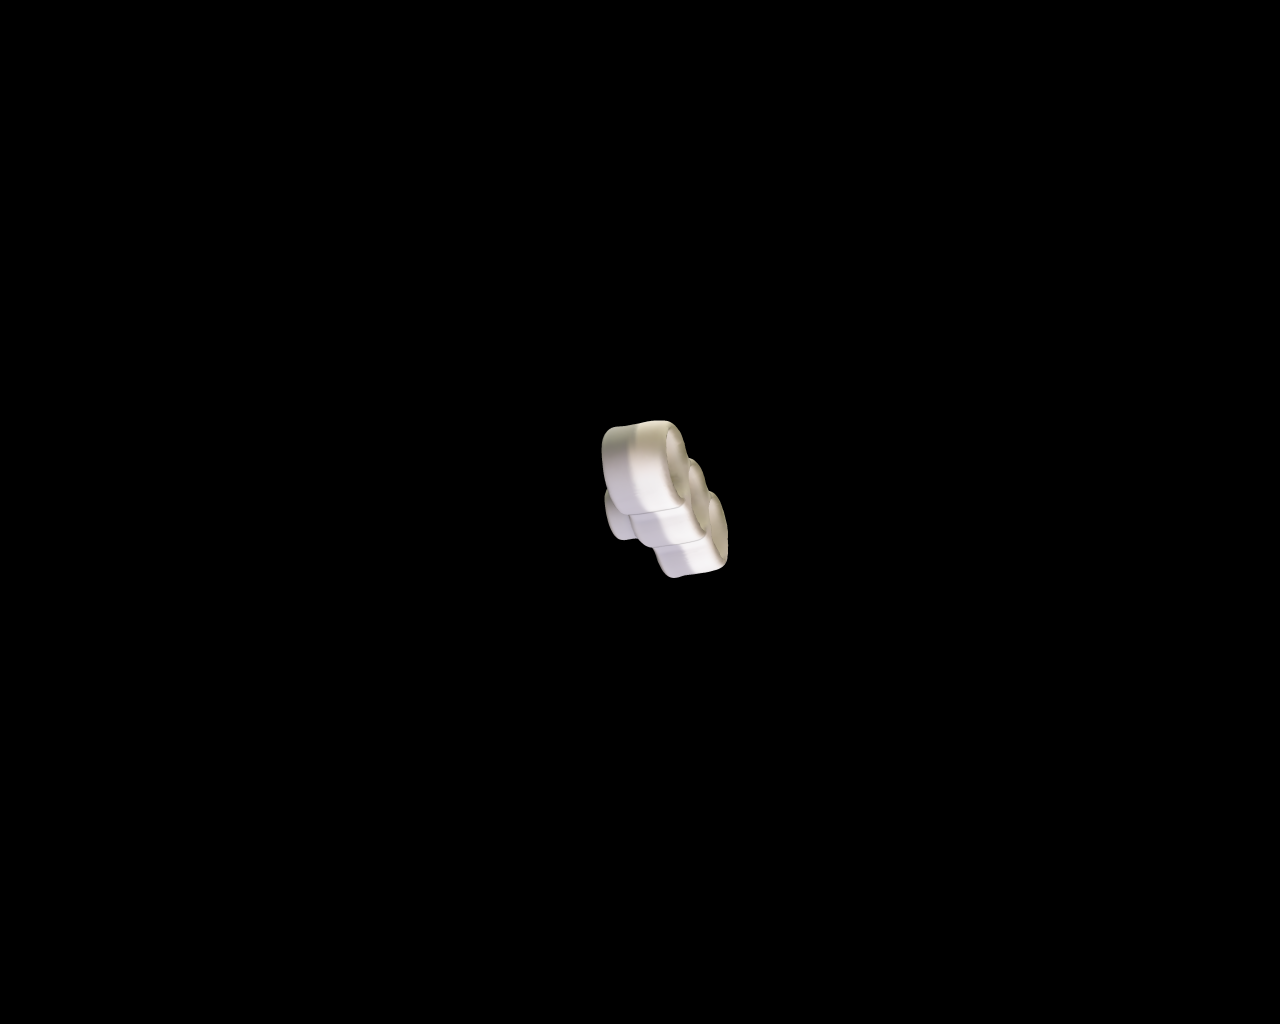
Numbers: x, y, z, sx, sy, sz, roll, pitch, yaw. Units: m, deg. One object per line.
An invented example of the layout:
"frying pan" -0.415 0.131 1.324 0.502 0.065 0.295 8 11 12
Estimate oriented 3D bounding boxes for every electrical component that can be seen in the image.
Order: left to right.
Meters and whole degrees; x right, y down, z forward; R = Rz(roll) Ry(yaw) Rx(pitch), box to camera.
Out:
"electrical component" 0.001 -0.003 0.650 0.074 0.052 0.138 -9 -30 17
